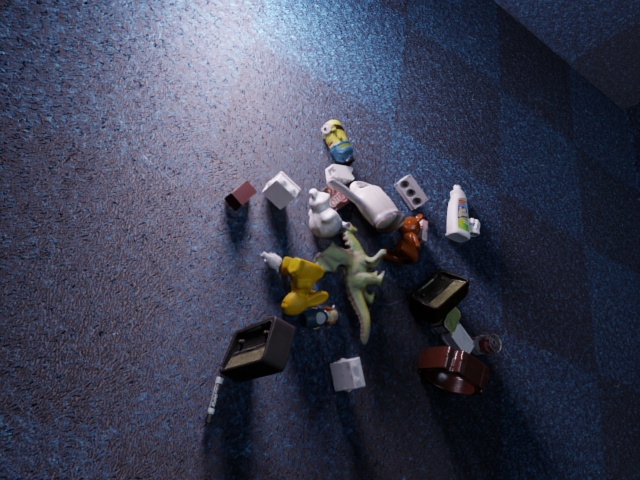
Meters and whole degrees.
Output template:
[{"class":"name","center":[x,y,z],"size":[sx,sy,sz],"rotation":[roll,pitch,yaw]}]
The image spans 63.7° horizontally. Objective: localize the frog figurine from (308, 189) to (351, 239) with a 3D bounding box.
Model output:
[{"class":"frog figurine","center":[0.005,-0.084,1.674],"size":[0.123,0.139,0.157],"rotation":[-41,120,-10]}]

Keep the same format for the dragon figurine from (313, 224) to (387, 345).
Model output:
[{"class":"dragon figurine","center":[0.087,0.116,1.701],"size":[0.242,0.120,0.419],"rotation":[19,58,-9]}]

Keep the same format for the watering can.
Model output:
[{"class":"watering can","center":[0.171,-0.124,1.796],"size":[0.348,0.102,0.228],"rotation":[1,47,-53]}]
